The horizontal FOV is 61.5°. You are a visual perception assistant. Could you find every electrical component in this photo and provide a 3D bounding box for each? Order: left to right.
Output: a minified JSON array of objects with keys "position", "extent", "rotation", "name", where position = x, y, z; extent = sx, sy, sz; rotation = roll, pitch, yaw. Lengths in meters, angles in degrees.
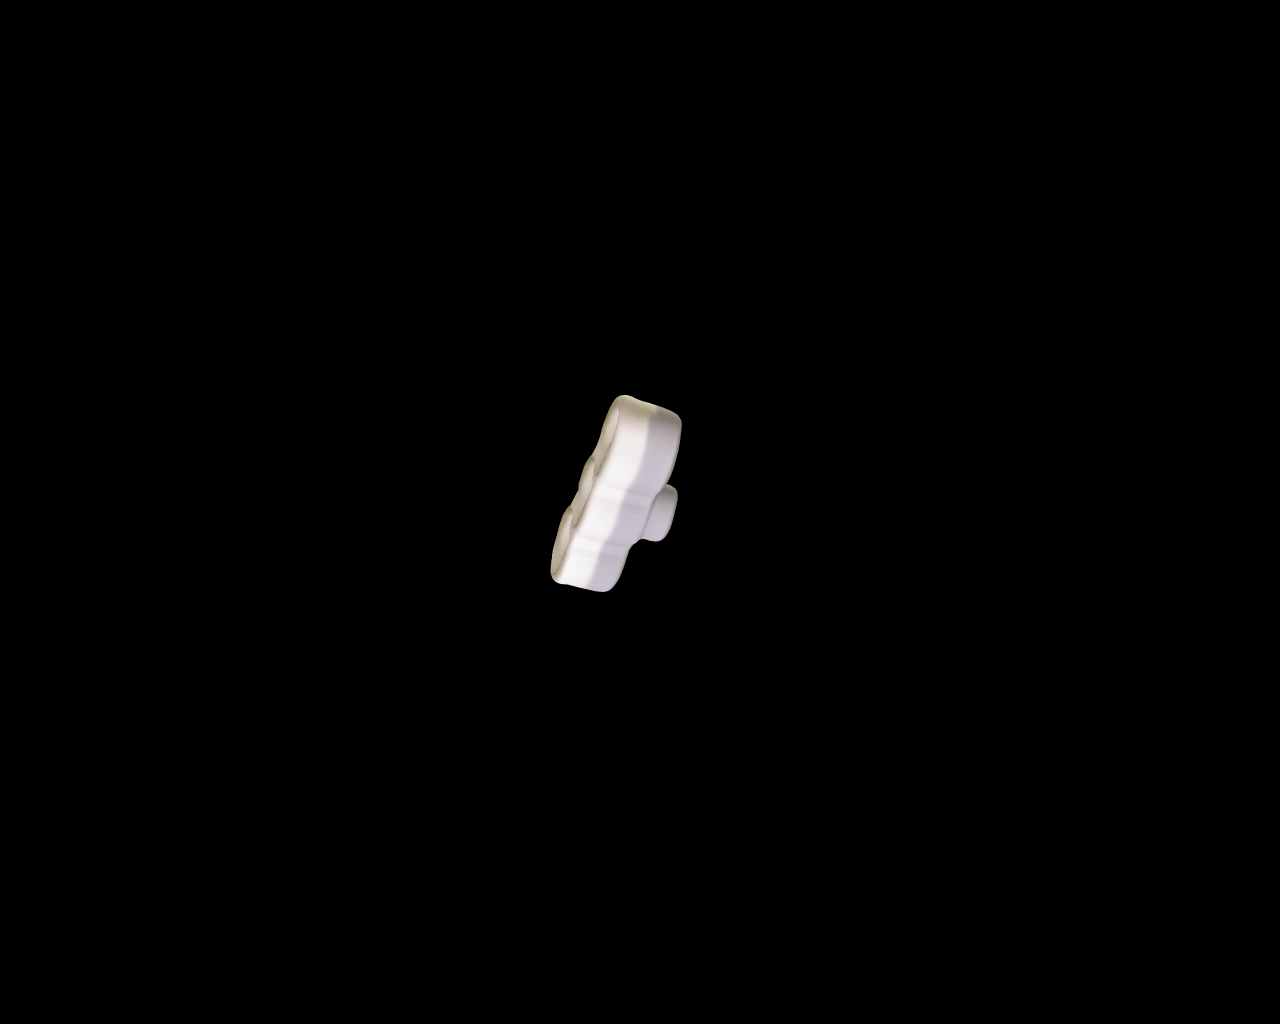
[{"position":[0.001,-0.003,0.650],"extent":[0.074,0.138,0.052],"rotation":[16,40,-13],"name":"electrical component"}]
